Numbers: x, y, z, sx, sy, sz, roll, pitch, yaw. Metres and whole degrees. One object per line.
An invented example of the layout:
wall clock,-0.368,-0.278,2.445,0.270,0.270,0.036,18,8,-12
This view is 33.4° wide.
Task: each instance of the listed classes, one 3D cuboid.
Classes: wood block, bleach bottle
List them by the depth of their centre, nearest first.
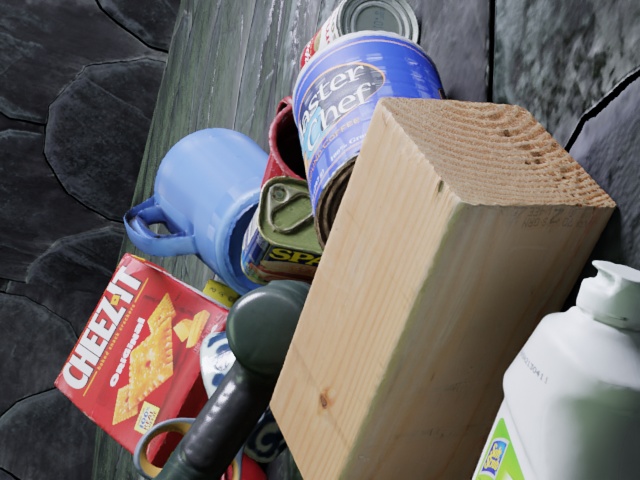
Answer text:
bleach bottle,0.091,0.133,0.437,0.103,0.068,0.251,-129,52,-70
wood block,0.052,0.039,0.550,0.091,0.090,0.206,59,140,44

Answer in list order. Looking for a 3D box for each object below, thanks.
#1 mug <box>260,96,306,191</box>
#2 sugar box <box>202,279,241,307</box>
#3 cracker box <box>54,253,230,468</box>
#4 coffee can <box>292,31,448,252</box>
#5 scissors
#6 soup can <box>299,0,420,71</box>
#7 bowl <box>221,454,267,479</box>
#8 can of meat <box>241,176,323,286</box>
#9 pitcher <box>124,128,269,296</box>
mug,-0.008,-0.063,0.868,0.117,0.093,0.082,61,154,23
sugar box,-0.131,0.133,1.159,0.176,0.048,0.093,-66,-15,-5
cracker box,-0.162,0.121,1.067,0.214,0.072,0.164,24,84,49
coffee can,0.040,-0.055,0.670,0.140,0.102,0.103,-100,24,-53
scissors,-0.072,0.134,0.847,0.201,0.096,0.016,-60,11,-27
soup can,0.030,-0.150,0.842,0.102,0.068,0.068,149,129,-70
bowl,-0.087,0.269,1.039,0.162,0.055,0.162,-171,90,-76
can of meat,-0.005,0.001,0.812,0.084,0.102,0.057,123,156,-62
pitcher,-0.085,-0.021,1.030,0.149,0.144,0.243,-58,23,3
